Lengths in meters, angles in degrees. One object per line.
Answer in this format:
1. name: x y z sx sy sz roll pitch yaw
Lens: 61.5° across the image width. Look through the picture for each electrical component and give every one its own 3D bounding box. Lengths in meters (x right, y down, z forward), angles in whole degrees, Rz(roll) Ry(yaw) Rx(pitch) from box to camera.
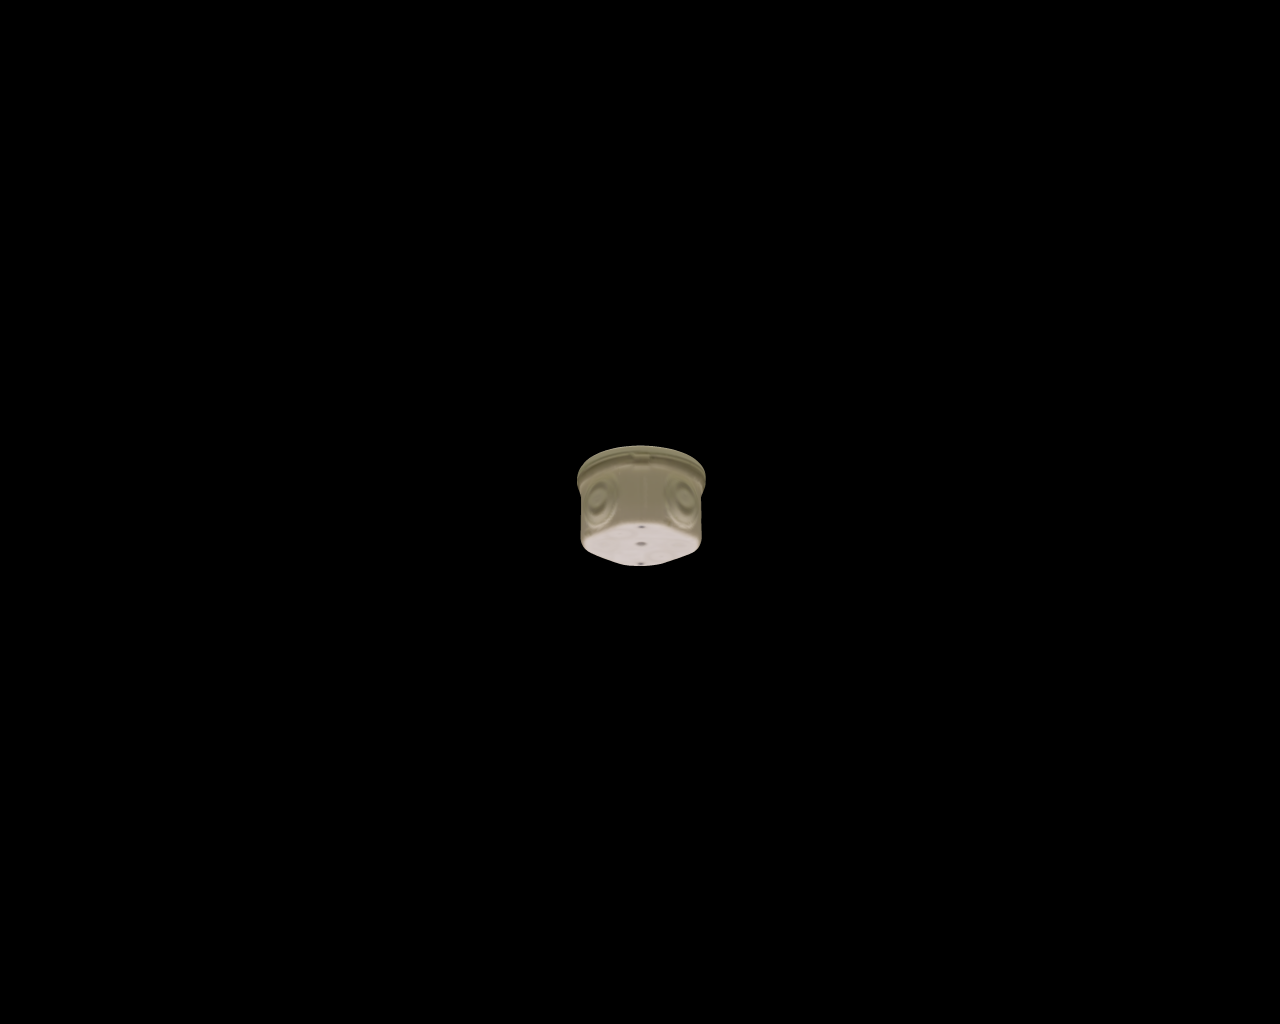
1. electrical component: 0.001 -0.003 0.650 0.080 0.051 0.080 0 -23 0
